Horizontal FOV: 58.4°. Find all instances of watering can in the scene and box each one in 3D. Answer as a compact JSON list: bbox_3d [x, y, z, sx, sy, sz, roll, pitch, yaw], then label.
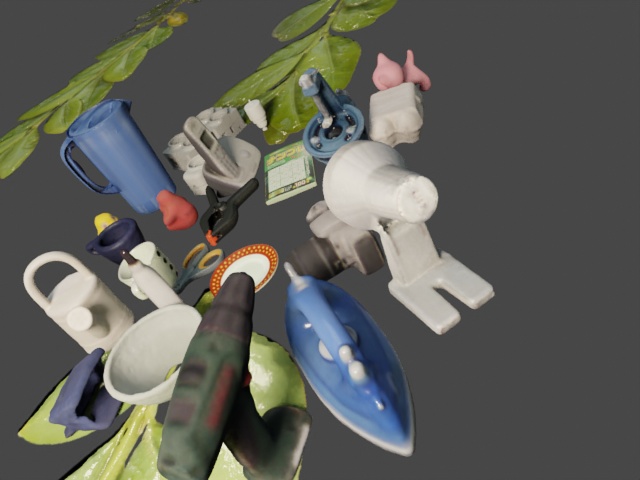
[{"bbox_3d":[-0.405,0.100,0.961,0.172,0.195,0.101,11,52,40],"label":"watering can"}]

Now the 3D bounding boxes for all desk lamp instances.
[{"bbox_3d":[0.111,-0.019,0.753,0.118,0.214,0.202,-36,38,-10],"label":"desk lamp"}]

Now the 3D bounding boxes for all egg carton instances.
[{"bbox_3d":[0.148,-0.242,1.108,0.107,0.070,0.150,-15,39,18],"label":"egg carton"}]

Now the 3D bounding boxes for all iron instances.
[{"bbox_3d":[0.027,0.131,0.695,0.119,0.142,0.257,-34,37,-6],"label":"iron"}]

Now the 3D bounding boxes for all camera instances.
[{"bbox_3d":[0.008,0.003,0.887,0.137,0.101,0.142,-32,37,-4],"label":"camera"}]

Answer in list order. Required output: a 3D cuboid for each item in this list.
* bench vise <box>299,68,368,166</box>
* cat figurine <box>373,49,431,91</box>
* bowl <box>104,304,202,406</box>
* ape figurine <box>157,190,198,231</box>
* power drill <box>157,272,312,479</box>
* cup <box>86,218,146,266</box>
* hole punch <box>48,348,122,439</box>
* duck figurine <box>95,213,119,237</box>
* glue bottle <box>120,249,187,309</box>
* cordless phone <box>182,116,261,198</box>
[{"bbox_3d":[0.011,-0.233,1.059,0.121,0.220,0.207,-24,38,7],"label":"bench vise"},{"bbox_3d":[0.157,-0.336,1.170,0.128,0.118,0.067,-46,40,-21],"label":"cat figurine"},{"bbox_3d":[-0.230,0.182,0.854,0.167,0.075,0.167,-17,39,15],"label":"bowl"},{"bbox_3d":[-0.298,-0.066,1.170,0.075,0.092,0.078,2,47,34],"label":"ape figurine"},{"bbox_3d":[-0.089,0.182,0.654,0.075,0.209,0.230,-5,43,28],"label":"power drill"},{"bbox_3d":[-0.387,0.023,1.121,0.117,0.095,0.091,-19,38,13],"label":"cup"},{"bbox_3d":[-0.361,0.230,0.868,0.101,0.091,0.108,-12,40,21],"label":"hole punch"},{"bbox_3d":[-0.443,-0.021,1.214,0.104,0.086,0.078,6,49,37],"label":"duck figurine"},{"bbox_3d":[-0.266,0.075,0.919,0.037,0.174,0.077,-45,40,-20],"label":"glue bottle"},{"bbox_3d":[-0.205,-0.193,1.180,0.094,0.185,0.147,-13,40,20],"label":"cordless phone"}]
